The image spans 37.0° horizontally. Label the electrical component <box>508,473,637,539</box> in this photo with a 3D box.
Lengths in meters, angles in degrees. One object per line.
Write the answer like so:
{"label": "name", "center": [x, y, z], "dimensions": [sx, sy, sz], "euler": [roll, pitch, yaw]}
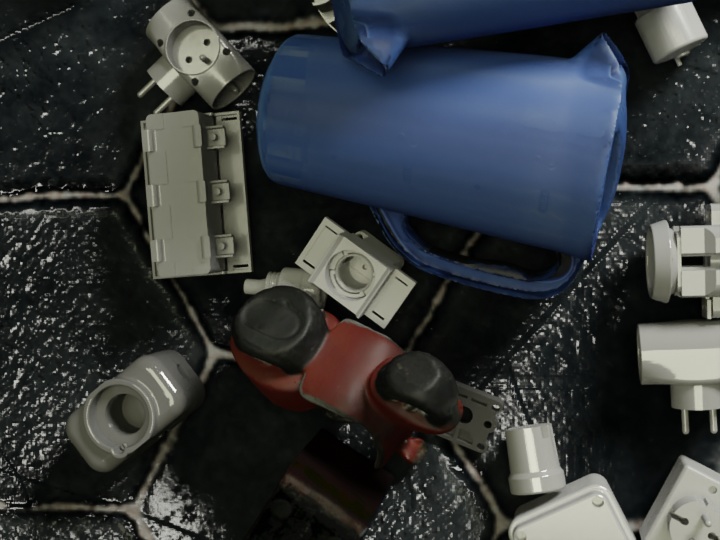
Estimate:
{"label": "electrical component", "center": [0.163, 0.211, 0.761], "dimensions": [0.078, 0.057, 0.113], "euler": [-27, 87, 11]}

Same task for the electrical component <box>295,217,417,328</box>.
{"label": "electrical component", "center": [0.000, 0.000, 0.781], "dimensions": [0.081, 0.064, 0.042], "euler": [37, 105, 7]}

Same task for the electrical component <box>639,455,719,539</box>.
{"label": "electrical component", "center": [0.230, 0.172, 0.737], "dimensions": [0.047, 0.077, 0.065], "euler": [27, 96, 9]}

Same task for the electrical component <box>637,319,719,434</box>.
{"label": "electrical component", "center": [0.235, 0.075, 0.750], "dimensions": [0.077, 0.043, 0.079], "euler": [-3, 91, 11]}

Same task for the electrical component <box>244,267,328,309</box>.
{"label": "electrical component", "center": [-0.057, 0.015, 0.809], "dimensions": [0.061, 0.035, 0.035], "euler": [4, 93, 13]}

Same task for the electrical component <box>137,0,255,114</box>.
{"label": "electrical component", "center": [-0.133, -0.151, 0.812], "dimensions": [0.079, 0.044, 0.077], "euler": [-43, 84, 5]}

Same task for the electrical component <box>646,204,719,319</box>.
{"label": "electrical component", "center": [0.229, -0.006, 0.742], "dimensions": [0.057, 0.058, 0.078], "euler": [-1, 92, 8]}

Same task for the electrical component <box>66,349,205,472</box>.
{"label": "electrical component", "center": [-0.173, 0.107, 0.821], "dimensions": [0.095, 0.059, 0.053], "euler": [-39, 85, 10]}

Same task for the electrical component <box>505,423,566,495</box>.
{"label": "electrical component", "center": [0.125, 0.136, 0.775], "dimensions": [0.040, 0.040, 0.046], "euler": [-10, 85, 11]}

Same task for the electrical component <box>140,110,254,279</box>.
{"label": "electrical component", "center": [-0.127, -0.056, 0.805], "dimensions": [0.079, 0.063, 0.121], "euler": [-4, 91, 11]}

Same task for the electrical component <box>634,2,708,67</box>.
{"label": "electrical component", "center": [0.210, -0.180, 0.748], "dimensions": [0.040, 0.040, 0.078], "euler": [-25, 87, 11]}
